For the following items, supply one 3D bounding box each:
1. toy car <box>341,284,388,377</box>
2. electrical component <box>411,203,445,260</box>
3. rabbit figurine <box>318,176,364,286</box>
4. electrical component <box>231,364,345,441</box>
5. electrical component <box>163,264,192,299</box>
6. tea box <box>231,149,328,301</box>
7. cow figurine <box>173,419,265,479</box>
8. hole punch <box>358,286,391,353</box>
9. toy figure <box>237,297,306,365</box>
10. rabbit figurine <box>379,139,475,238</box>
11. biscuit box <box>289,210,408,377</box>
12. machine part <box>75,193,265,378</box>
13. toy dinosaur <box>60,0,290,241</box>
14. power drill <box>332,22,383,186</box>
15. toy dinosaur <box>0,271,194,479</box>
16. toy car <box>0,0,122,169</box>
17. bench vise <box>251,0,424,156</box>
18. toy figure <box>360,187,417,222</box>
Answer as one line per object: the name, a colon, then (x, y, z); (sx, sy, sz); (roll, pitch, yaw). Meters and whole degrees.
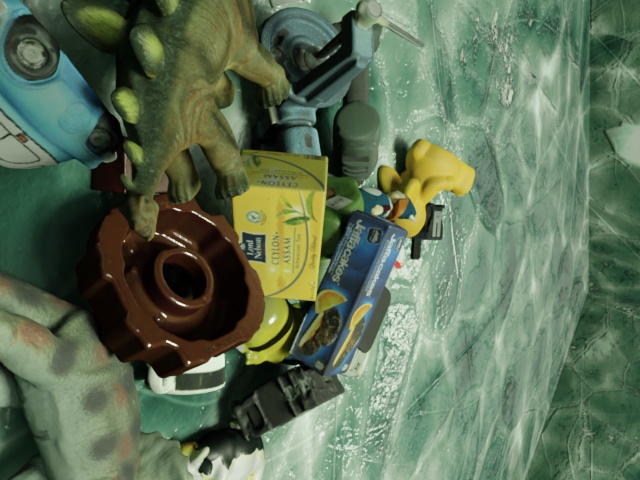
toy car: (0.068, 0.130, 0.911); (0.073, 0.056, 0.201); (34, 70, -52)
electrical component: (0.215, -0.017, 1.095); (0.075, 0.048, 0.119); (6, 90, -54)
rabbit figurine: (-0.002, -0.002, 0.766); (0.159, 0.121, 0.170); (-43, 148, -50)
electrical component: (-0.036, 0.207, 0.716); (0.058, 0.115, 0.134); (64, 15, 15)
electrical component: (-0.139, 0.033, 0.614); (0.102, 0.045, 0.078); (-16, 138, -50)
tea box: (-0.044, -0.012, 0.604); (0.068, 0.098, 0.169); (-86, 179, -46)
cow figurine: (-0.130, 0.269, 0.652); (0.167, 0.068, 0.098); (30, 67, -56)
hole punch: (0.040, 0.098, 0.823); (0.142, 0.092, 0.115); (-61, 148, -16)
toy figure: (-0.052, 0.117, 0.713); (0.089, 0.082, 0.180); (-51, 140, 5)
rabbit figurine: (0.182, -0.086, 0.983); (0.162, 0.122, 0.173); (18, 101, -52)
biscuit box: (0.036, 0.065, 0.666); (0.062, 0.059, 0.202); (13, 102, -58)
machine part: (-0.137, 0.040, 0.507); (0.179, 0.056, 0.179); (32, 42, -34)
toy dinosaur: (-0.109, -0.197, 0.489); (0.198, 0.105, 0.471); (62, 25, -46)
power drill: (0.048, -0.190, 0.769); (0.232, 0.086, 0.207); (38, 58, -86)
toy dinosaur: (-0.221, 0.144, 0.468); (0.192, 0.131, 0.404); (-34, 118, -67)
toy car: (-0.235, -0.110, 0.410); (0.103, 0.109, 0.161); (-39, 144, -12)
bench vise: (-0.008, -0.174, 0.603); (0.129, 0.241, 0.223); (10, 75, -30)
toy figure: (0.100, -0.055, 0.881); (0.154, 0.064, 0.057); (-2, 138, -33)
